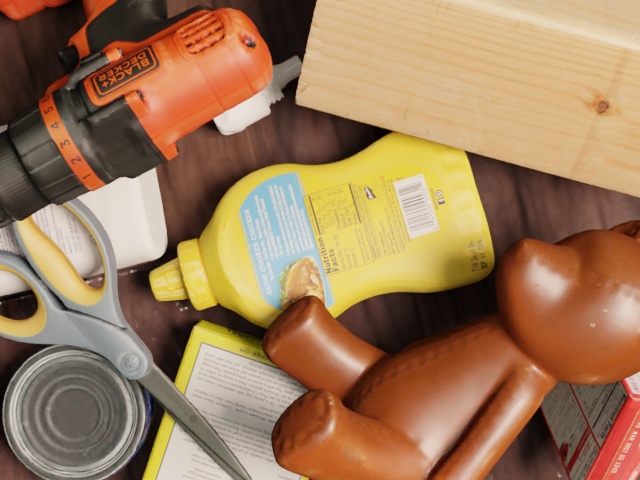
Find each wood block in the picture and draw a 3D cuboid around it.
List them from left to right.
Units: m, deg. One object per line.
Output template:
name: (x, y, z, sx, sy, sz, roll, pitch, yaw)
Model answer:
wood block: (0.100, -0.104, 0.580, 0.206, 0.090, 0.091, 16, 130, 0)

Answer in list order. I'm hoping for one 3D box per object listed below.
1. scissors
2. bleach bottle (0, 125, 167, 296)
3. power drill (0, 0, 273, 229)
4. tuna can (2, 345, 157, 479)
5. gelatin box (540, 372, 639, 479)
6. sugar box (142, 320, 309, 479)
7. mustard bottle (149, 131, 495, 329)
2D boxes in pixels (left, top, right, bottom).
scissors: (-0.123, 0.067, 0.585, 0.096, 0.016, 0.202, -25, 100, 10)
bleach bottle: (-0.221, -0.013, 0.614, 0.251, 0.068, 0.102, -11, 90, 3)
power drill: (-0.134, -0.102, 0.568, 0.184, 0.057, 0.188, -27, 54, 0)
tuna can: (-0.141, 0.099, 0.626, 0.086, 0.034, 0.086, 0, 91, 0)
gelatin box: (0.155, 0.088, 0.584, 0.030, 0.089, 0.073, 10, 120, -13)
sugar box: (-0.057, 0.145, 0.621, 0.093, 0.048, 0.176, 19, 94, 0)
mustard bottle: (-0.004, 0.001, 0.612, 0.191, 0.058, 0.096, -16, 84, 0)
